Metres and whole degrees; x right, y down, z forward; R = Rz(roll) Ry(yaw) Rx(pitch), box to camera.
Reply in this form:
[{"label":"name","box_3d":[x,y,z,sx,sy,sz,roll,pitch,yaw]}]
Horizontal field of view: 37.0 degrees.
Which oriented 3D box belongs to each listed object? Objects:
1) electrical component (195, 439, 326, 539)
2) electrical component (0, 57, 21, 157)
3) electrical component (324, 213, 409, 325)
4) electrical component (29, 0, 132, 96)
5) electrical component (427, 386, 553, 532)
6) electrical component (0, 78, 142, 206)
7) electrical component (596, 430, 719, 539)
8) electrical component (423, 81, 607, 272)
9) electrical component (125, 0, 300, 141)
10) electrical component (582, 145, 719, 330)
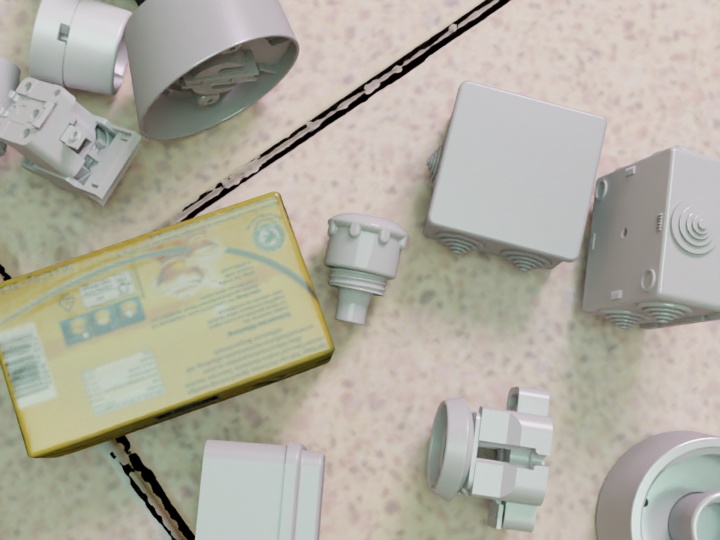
[{"label":"electrical component","box_3d":[-0.049,0.128,0.558,0.057,0.113,0.078,4,80,-1]},{"label":"electrical component","box_3d":[-0.224,-0.080,0.616,0.043,0.043,0.081,8,80,-3]},{"label":"electrical component","box_3d":[0.000,0.000,0.619,0.048,0.048,0.062,12,86,-2]},{"label":"electrical component","box_3d":[-0.161,-0.131,0.625,0.047,0.055,0.055,14,79,-5]},{"label":"electrical component","box_3d":[0.071,0.102,0.599,0.057,0.058,0.078,9,80,-5]},{"label":"electrical component","box_3d":[-0.167,-0.074,0.603,0.081,0.064,0.042,19,74,41]},{"label":"electrical component","box_3d":[0.193,0.143,0.599,0.108,0.060,0.108,1,80,-4]},{"label":"electrical component","box_3d":[0.088,-0.053,0.632,0.100,0.048,0.099,15,79,-2]},{"label":"electrical component","box_3d":[-0.084,-0.118,0.607,0.099,0.099,0.064,-16,75,-7]},{"label":"electrical component","box_3d":[0.169,-0.016,0.607,0.048,0.100,0.099,11,79,-15]}]
